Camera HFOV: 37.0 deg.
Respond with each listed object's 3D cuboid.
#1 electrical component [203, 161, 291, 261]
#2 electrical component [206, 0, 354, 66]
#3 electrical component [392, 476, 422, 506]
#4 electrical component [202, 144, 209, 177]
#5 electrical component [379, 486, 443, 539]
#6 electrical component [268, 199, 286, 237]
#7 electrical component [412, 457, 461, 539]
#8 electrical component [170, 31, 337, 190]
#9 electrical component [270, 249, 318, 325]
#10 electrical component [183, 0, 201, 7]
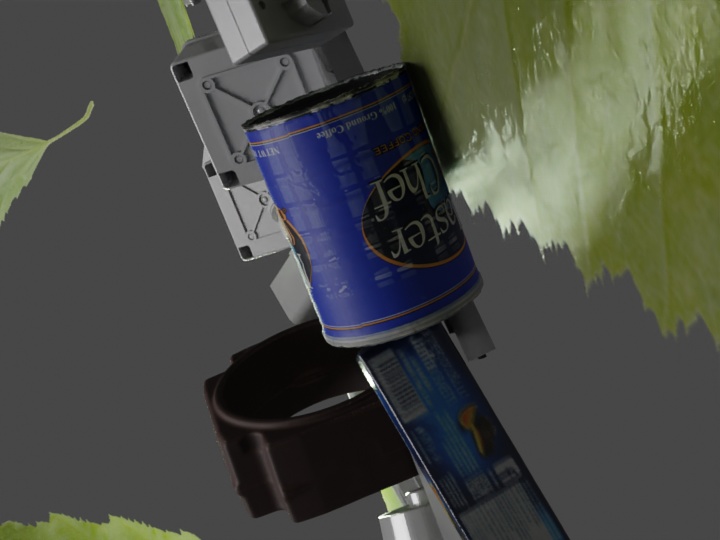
[{"bbox_3d":[-0.082,-0.077,1.057,0.056,0.109,0.108,-42,-67,-60],"label":"electrical component"},{"bbox_3d":[-0.038,-0.170,0.674,0.076,0.083,0.047,-21,93,44],"label":"electrical component"},{"bbox_3d":[0.066,0.208,1.075,0.121,0.063,0.078,-125,14,-57],"label":"electrical component"},{"bbox_3d":[-0.123,-0.141,1.192,0.089,0.062,0.150,56,151,26],"label":"electrical component"},{"bbox_3d":[0.069,0.219,0.946,0.108,0.108,0.060,109,143,-79],"label":"electrical component"},{"bbox_3d":[-0.037,-0.055,0.955,0.051,0.080,0.080,59,170,19],"label":"electrical component"},{"bbox_3d":[0.106,0.215,0.830,0.105,0.060,0.186,-134,22,-70],"label":"electrical component"},{"bbox_3d":[-0.068,-0.128,0.799,0.056,0.109,0.108,-77,-30,-58],"label":"electrical component"},{"bbox_3d":[-0.035,0.025,1.073,0.078,0.057,0.113,30,-172,-24],"label":"electrical component"},{"bbox_3d":[-0.159,-0.310,1.102,0.096,0.062,0.061,-137,25,-72],"label":"electrical component"}]
